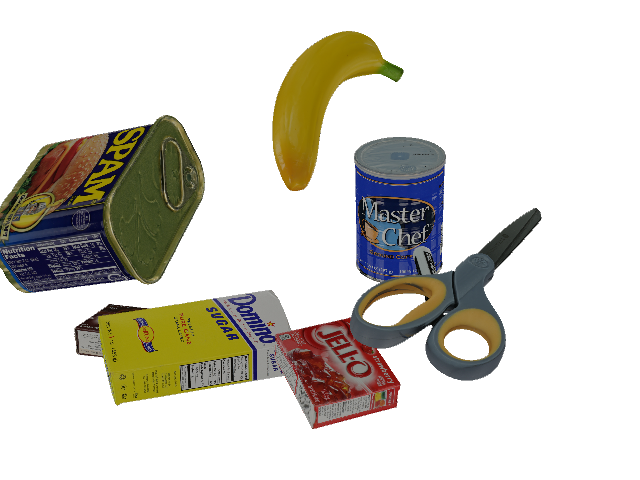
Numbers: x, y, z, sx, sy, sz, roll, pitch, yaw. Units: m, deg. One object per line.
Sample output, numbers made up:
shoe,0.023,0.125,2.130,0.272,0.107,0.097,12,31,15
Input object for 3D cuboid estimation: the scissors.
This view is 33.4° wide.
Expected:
scissors,0.105,0.030,0.649,0.201,0.016,0.096,-21,44,-37

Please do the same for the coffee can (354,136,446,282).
coffee can,0.091,-0.035,1.225,0.103,0.140,0.103,-2,29,1

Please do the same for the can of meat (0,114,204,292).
can of meat,-0.124,-0.019,0.593,0.084,0.057,0.102,-8,37,24

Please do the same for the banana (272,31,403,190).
banana,0.005,-0.112,0.808,0.037,0.069,0.197,-51,0,45

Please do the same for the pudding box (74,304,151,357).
pudding box,-0.222,0.111,1.271,0.114,0.039,0.090,3,15,16

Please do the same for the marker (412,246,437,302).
marker,0.103,0.035,1.019,0.020,0.020,0.121,0,21,-1

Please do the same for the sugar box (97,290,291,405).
sugar box,-0.117,0.099,1.015,0.176,0.048,0.093,-11,35,-13

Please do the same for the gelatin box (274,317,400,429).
gelatin box,0.012,0.103,0.851,0.073,0.030,0.089,-11,39,-19
